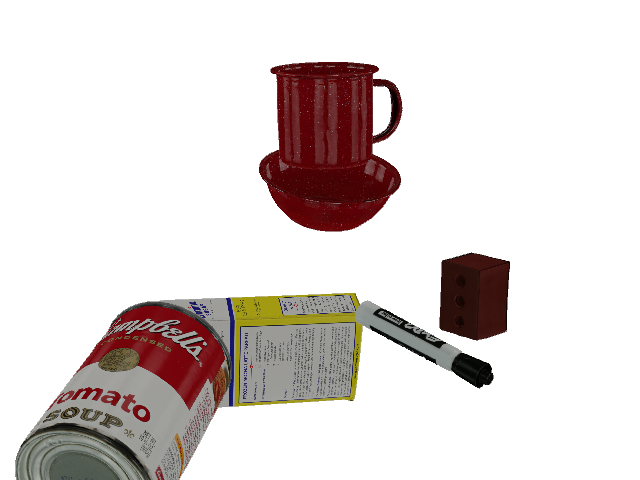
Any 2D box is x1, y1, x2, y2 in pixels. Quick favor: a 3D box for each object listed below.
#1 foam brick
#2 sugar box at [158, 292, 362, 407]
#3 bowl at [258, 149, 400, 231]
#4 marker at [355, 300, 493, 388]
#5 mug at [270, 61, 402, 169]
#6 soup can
[{"bbox_3d":[0.159,0.058,1.106,0.051,0.078,0.053,-14,20,-42],"label":"foam brick"},{"bbox_3d":[-0.055,0.096,0.928,0.176,0.093,0.048,0,26,-8],"label":"sugar box"},{"bbox_3d":[0.008,-0.054,1.213,0.162,0.055,0.162,5,27,-3],"label":"bowl"},{"bbox_3d":[0.074,0.075,0.772,0.121,0.020,0.020,27,17,39],"label":"marker"},{"bbox_3d":[0.015,-0.109,0.922,0.117,0.081,0.093,-7,17,-20],"label":"mug"},{"bbox_3d":[-0.090,0.084,0.499,0.069,0.068,0.102,0,28,16],"label":"soup can"}]
